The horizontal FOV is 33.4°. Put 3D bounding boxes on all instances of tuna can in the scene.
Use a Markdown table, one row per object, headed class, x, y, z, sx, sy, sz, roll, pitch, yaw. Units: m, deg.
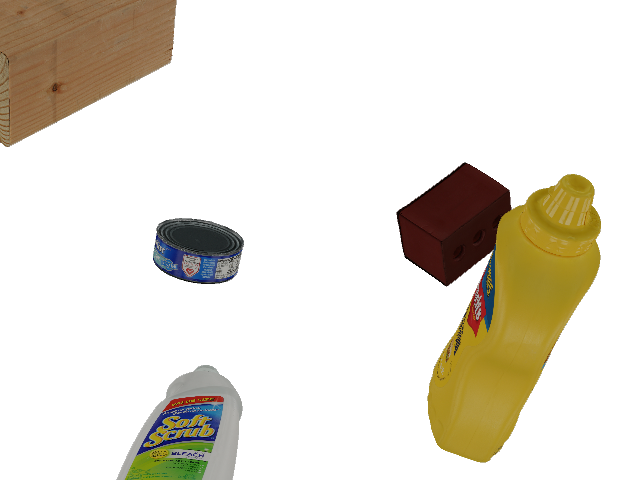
| class | x | y | z | sx | sy | sz | roll | pitch | yaw |
| --- | --- | --- | --- | --- | --- | --- | --- | --- | --- |
| tuna can | -0.119 | 0.010 | 1.040 | 0.086 | 0.034 | 0.086 | 11 | 21 | -4 |

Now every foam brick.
| class | x | y | z | sx | sy | sz | roll | pitch | yaw |
| --- | --- | --- | --- | --- | --- | --- | --- | --- | --- |
| foam brick | 0.107 | -0.013 | 0.841 | 0.078 | 0.053 | 0.051 | -36 | 48 | -21 |

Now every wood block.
| class | x | y | z | sx | sy | sz | roll | pitch | yaw |
| --- | --- | --- | --- | --- | --- | --- | --- | --- | --- |
| wood block | -0.228 | -0.176 | 0.942 | 0.090 | 0.091 | 0.205 | 29 | 42 | 20 |

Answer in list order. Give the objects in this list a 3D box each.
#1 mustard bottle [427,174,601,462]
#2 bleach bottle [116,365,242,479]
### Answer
| class | x | y | z | sx | sy | sz | roll | pitch | yaw |
| --- | --- | --- | --- | --- | --- | --- | --- | --- | --- |
| mustard bottle | 0.113 | 0.038 | 0.610 | 0.058 | 0.192 | 0.096 | 19 | 45 | 4 |
| bleach bottle | -0.126 | 0.186 | 0.968 | 0.102 | 0.068 | 0.251 | -1 | 22 | 1 |
